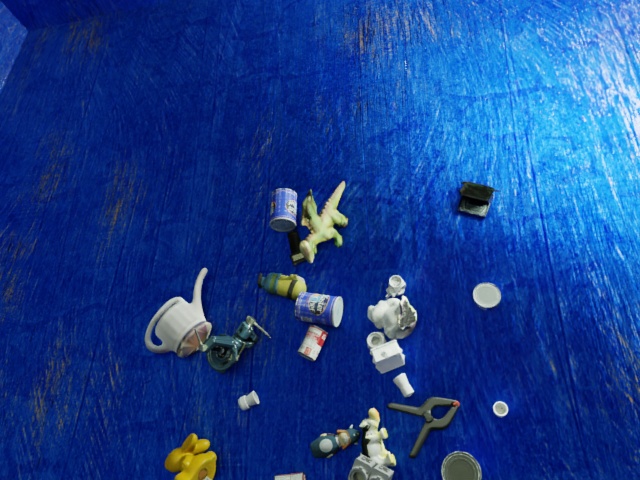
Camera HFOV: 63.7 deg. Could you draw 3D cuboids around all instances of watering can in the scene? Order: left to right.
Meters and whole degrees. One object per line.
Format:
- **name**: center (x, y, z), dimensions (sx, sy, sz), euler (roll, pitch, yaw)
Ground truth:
- **watering can**: center (-0.482, 0.278, 1.874), dimensions (0.226, 0.102, 0.351), euler (32, 74, 28)

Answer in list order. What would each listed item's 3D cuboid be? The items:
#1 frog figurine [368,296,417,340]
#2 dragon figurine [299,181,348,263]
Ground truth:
- **frog figurine**: center (0.234, 0.261, 1.703), dimensions (0.157, 0.122, 0.140), euler (-24, 59, 46)
- **dragon figurine**: center (0.006, -0.095, 1.881), dimensions (0.122, 0.238, 0.418), euler (2, 63, 22)
